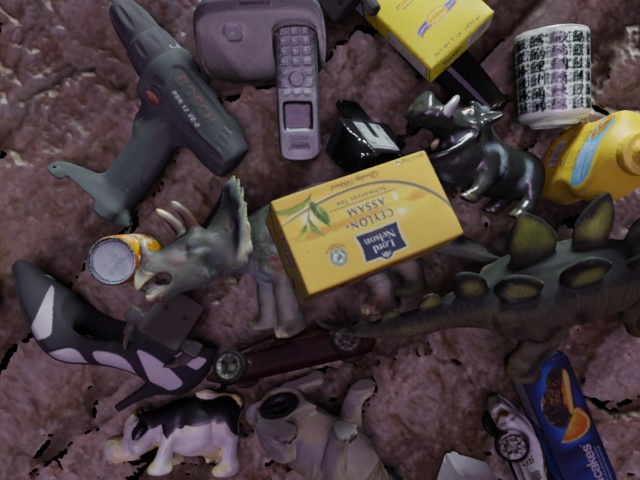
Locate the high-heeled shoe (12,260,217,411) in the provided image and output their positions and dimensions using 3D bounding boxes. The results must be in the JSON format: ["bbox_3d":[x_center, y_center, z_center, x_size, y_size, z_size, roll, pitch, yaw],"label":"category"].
[{"bbox_3d":[-0.244,0.094,0.643,0.145,0.086,0.248,-36,97,0],"label":"high-heeled shoe"}]

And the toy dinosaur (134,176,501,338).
[{"bbox_3d":[0.004,-0.003,0.617,0.405,0.131,0.192,-15,95,-4],"label":"toy dinosaur"}]

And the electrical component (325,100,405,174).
[{"bbox_3d":[0.047,-0.111,0.620,0.075,0.119,0.047,-3,133,-34],"label":"electrical component"}]

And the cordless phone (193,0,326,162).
[{"bbox_3d":[-0.064,-0.182,0.619,0.147,0.089,0.184,-2,98,1],"label":"cordless phone"}]

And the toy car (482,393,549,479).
[{"bbox_3d":[0.253,0.281,0.649,0.056,0.073,0.201,-23,94,6],"label":"toy car"}]

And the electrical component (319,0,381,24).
[{"bbox_3d":[0.025,-0.274,0.594,0.063,0.021,0.094,-42,81,36],"label":"electrical component"}]

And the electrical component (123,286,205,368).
[{"bbox_3d":[-0.177,0.099,0.614,0.102,0.045,0.078,24,58,-4],"label":"electrical component"}]

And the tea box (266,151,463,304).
[{"bbox_3d":[0.042,-0.013,0.536,0.170,0.068,0.098,-22,80,-17],"label":"tea box"}]

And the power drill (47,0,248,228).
[{"bbox_3d":[-0.215,-0.134,0.631,0.232,0.086,0.207,44,86,-5],"label":"power drill"}]

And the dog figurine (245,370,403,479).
[{"bbox_3d":[0.007,0.272,0.649,0.173,0.121,0.190,2,115,33],"label":"dog figurine"}]

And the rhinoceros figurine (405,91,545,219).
[{"bbox_3d":[0.176,-0.094,0.599,0.190,0.073,0.112,25,95,-21],"label":"rhinoceros figurine"}]

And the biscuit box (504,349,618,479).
[{"bbox_3d":[0.296,0.230,0.651,0.063,0.059,0.202,-23,94,3],"label":"biscuit box"}]

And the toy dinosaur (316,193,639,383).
[{"bbox_3d":[0.232,0.054,0.561,0.472,0.105,0.198,-17,138,-5],"label":"toy dinosaur"}]

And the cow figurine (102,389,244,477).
[{"bbox_3d":[-0.178,0.230,0.656,0.167,0.068,0.098,3,89,-3],"label":"cow figurine"}]

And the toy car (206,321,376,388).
[{"bbox_3d":[-0.034,0.134,0.636,0.202,0.089,0.053,-13,73,4],"label":"toy car"}]

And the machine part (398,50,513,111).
[{"bbox_3d":[0.164,-0.198,0.635,0.139,0.039,0.084,41,86,0],"label":"machine part"}]
